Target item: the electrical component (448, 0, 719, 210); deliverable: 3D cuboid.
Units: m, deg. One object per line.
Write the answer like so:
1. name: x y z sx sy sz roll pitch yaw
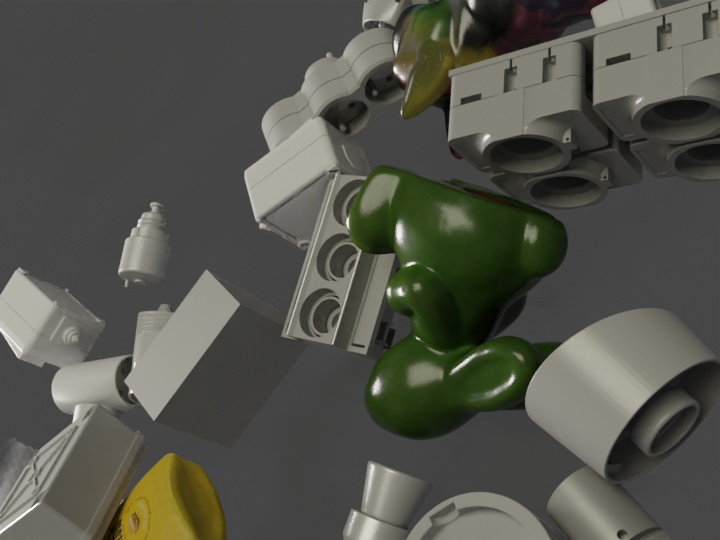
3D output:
1. electrical component: 0.160 -0.095 0.665 0.186 0.105 0.060 -10 63 34

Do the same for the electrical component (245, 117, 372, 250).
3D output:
1. electrical component: -0.044 -0.066 0.839 0.096 0.062 0.061 -34 52 21

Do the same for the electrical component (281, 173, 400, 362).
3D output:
1. electrical component: 0.000 0.000 0.768 0.079 0.063 0.121 8 77 39

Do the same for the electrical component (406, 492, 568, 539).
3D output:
1. electrical component: 0.080 0.188 0.620 0.108 0.060 0.108 -17 59 31

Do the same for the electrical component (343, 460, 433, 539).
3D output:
1. electrical component: 0.017 0.156 0.694 0.045 0.045 0.055 12 77 41

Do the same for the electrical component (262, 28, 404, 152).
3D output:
1. electrical component: -0.022 -0.146 0.867 0.138 0.052 0.073 -36 51 18

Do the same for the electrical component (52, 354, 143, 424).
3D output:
1. electrical component: -0.218 0.114 0.898 0.077 0.044 0.079 -11 62 33

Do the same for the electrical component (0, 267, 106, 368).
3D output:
1. electrical component: -0.280 0.051 0.965 0.096 0.062 0.061 31 89 42

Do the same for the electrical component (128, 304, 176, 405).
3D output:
1. electrical component: -0.163 0.067 0.879 0.043 0.043 0.081 -16 60 32

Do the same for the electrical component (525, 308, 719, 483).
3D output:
1. electrical component: 0.151 0.069 0.599 0.099 0.099 0.064 -50 54 8

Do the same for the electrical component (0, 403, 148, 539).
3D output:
1. electrical component: -0.229 0.174 0.829 0.109 0.056 0.108 -37 20 34

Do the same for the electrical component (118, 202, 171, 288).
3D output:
1. electrical component: -0.185 -0.021 0.941 0.040 0.040 0.078 -7 65 35

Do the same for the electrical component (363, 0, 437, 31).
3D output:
1. electrical component: 0.049 -0.221 0.855 0.079 0.043 0.077 12 76 40

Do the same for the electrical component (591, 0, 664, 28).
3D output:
1. electrical component: 0.169 -0.137 0.705 0.077 0.066 0.047 -25 56 27

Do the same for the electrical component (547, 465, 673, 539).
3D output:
1. electrical component: 0.146 0.151 0.598 0.043 0.043 0.081 -49 48 8
